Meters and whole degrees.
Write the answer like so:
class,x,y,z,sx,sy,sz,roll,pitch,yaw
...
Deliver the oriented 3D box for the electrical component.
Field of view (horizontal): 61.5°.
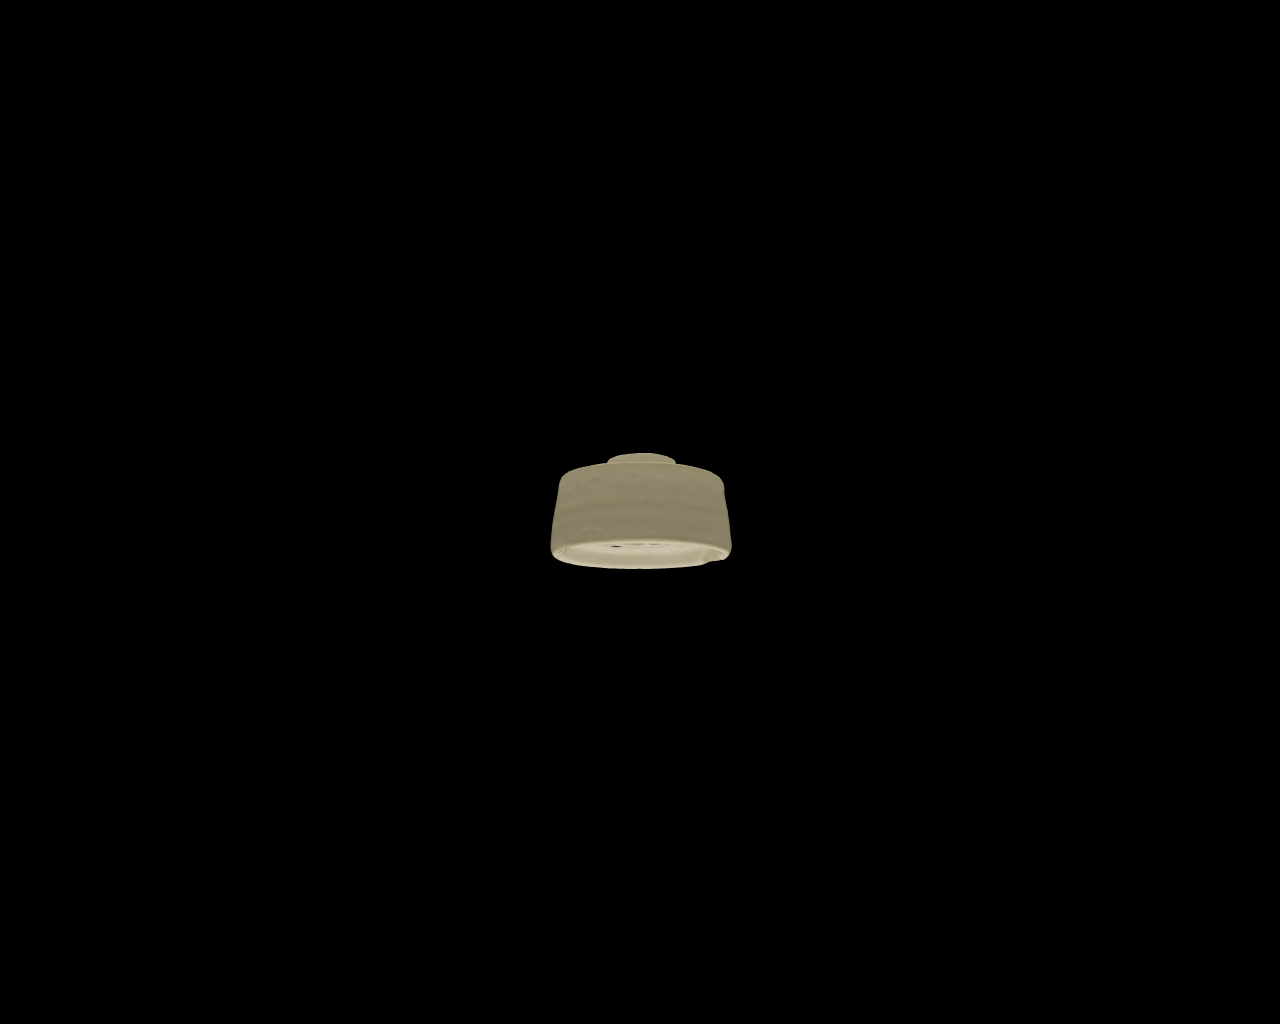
class,x,y,z,sx,sy,sz,roll,pitch,yaw
electrical component,0.001,-0.003,0.650,0.108,0.060,0.108,0,-11,0
